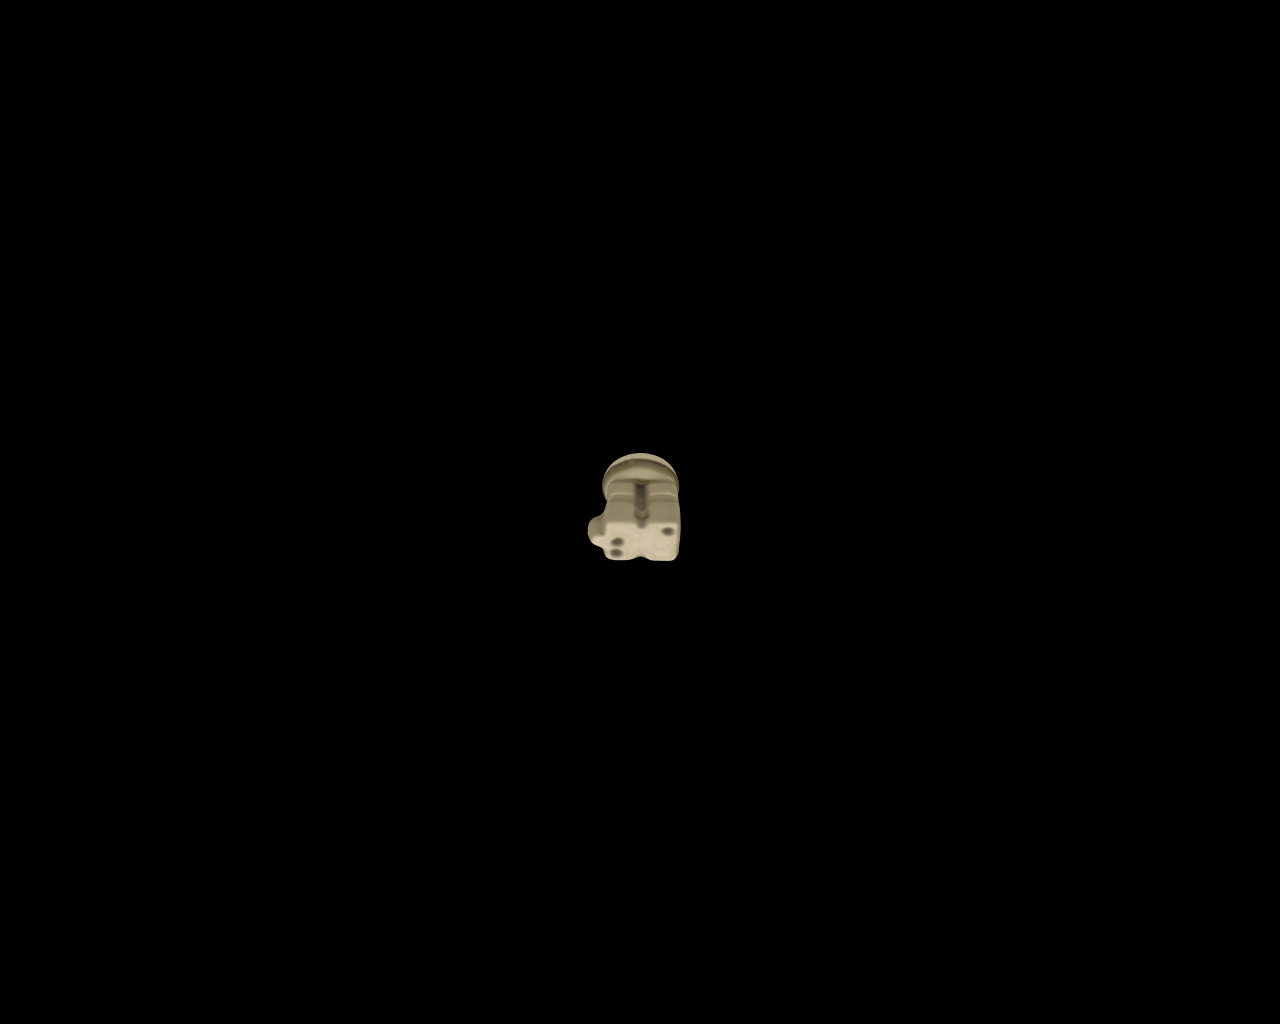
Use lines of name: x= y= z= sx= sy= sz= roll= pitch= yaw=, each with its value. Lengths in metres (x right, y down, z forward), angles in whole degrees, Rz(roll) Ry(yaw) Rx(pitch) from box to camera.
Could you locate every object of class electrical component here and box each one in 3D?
electrical component: x=0.001 y=-0.003 z=0.650 sx=0.066 sy=0.055 sz=0.048 roll=2 pitch=-43 yaw=-2
